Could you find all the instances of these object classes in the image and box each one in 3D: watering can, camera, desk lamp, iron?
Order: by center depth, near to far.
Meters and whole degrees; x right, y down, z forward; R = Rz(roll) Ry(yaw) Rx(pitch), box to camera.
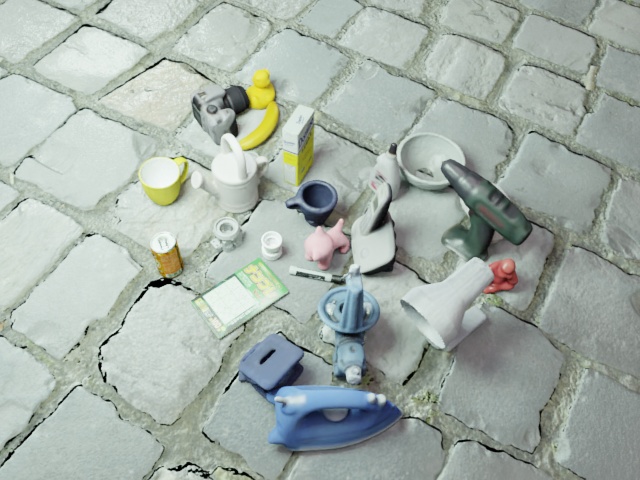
[{"bbox_3d":[0.034,0.301,1.028,0.258,0.141,0.118,-2,57,-6],"label":"iron"},{"bbox_3d":[0.249,0.131,1.113,0.203,0.213,0.117,-34,65,-23],"label":"desk lamp"},{"bbox_3d":[-0.195,-0.149,1.268,0.100,0.194,0.173,35,61,17],"label":"watering can"},{"bbox_3d":[-0.241,-0.336,1.440,0.137,0.101,0.143,-28,64,-21],"label":"camera"}]

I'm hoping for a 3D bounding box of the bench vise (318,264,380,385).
[{"bbox_3d":[0.070,0.154,1.079,0.122,0.220,0.207,-16,60,-14],"label":"bench vise"}]

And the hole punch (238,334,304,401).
[{"bbox_3d":[-0.095,0.236,1.089,0.101,0.091,0.109,38,62,18],"label":"hole punch"}]

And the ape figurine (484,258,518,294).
[{"bbox_3d":[0.393,0.071,1.236,0.077,0.092,0.076,26,59,12],"label":"ape figurine"}]

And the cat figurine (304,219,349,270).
[{"bbox_3d":[0.011,0.004,1.232,0.067,0.118,0.128,37,62,18],"label":"cat figurine"}]

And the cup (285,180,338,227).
[{"bbox_3d":[-0.021,-0.071,1.292,0.118,0.095,0.091,-12,59,-12],"label":"cup"}]

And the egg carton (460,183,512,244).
[{"bbox_3d":[0.397,-0.064,1.338,0.107,0.069,0.150,-19,61,-16],"label":"egg carton"}]

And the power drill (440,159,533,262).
[{"bbox_3d":[0.335,-0.049,1.240,0.229,0.208,0.076,37,62,18],"label":"power drill"}]

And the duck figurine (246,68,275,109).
[{"bbox_3d":[-0.157,-0.403,1.500,0.077,0.086,0.104,17,57,6],"label":"duck figurine"}]

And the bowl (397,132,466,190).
[{"bbox_3d":[0.264,-0.180,1.398,0.167,0.075,0.167,2,57,-3],"label":"bowl"}]

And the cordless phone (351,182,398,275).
[{"bbox_3d":[0.123,-0.023,1.219,0.094,0.185,0.147,-3,57,-6],"label":"cordless phone"}]

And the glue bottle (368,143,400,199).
[{"bbox_3d":[0.155,-0.164,1.320,0.078,0.173,0.037,40,63,20],"label":"glue bottle"}]
